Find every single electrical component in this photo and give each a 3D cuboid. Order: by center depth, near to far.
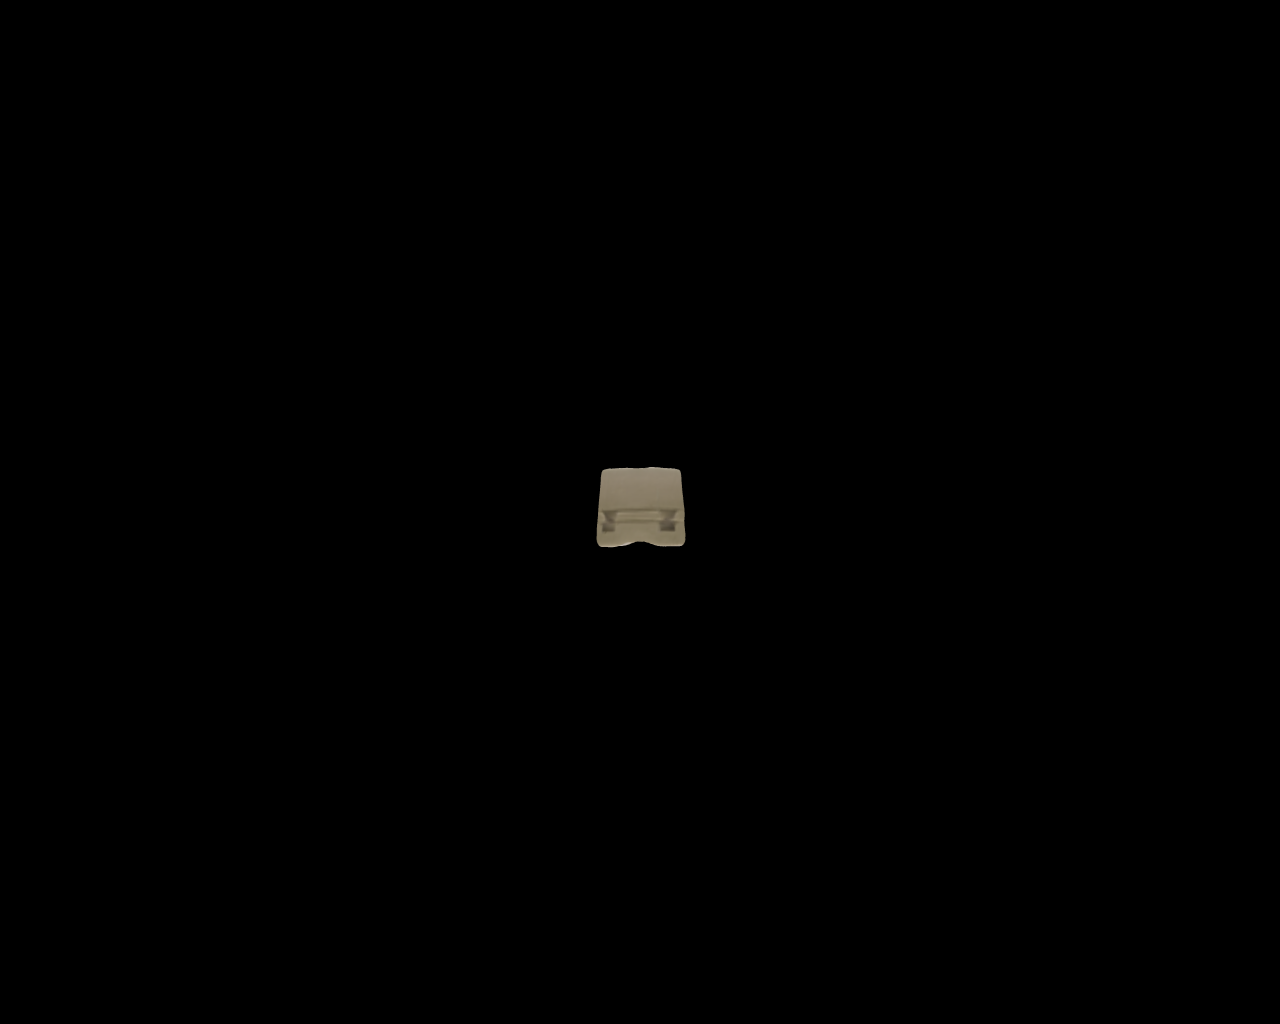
[{"bbox_3d":[0.001,-0.003,0.650,0.055,0.047,0.055,0,-2,0],"label":"electrical component"}]
